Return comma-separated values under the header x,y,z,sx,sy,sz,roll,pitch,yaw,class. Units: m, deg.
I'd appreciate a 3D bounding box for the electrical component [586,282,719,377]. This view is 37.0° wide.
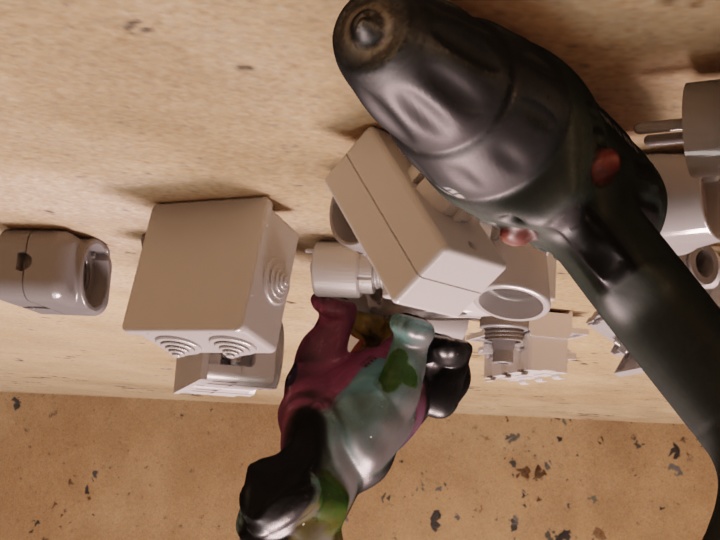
x,y,z,sx,sy,sz,roll,pitch,yaw,class
0.217,0.031,0.780,0.063,0.078,0.121,33,167,-2,electrical component

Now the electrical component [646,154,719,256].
x,y,z,sx,sy,sz,roll,pitch,yaw,class
0.155,-0.029,0.552,0.077,0.043,0.079,-6,166,41,electrical component

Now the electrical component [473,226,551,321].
x,y,z,sx,sy,sz,roll,pitch,yaw,class
0.091,-0.009,0.618,0.044,0.065,0.044,10,153,5,electrical component

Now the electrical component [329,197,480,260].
x,y,z,sx,sy,sz,roll,pitch,yaw,class
0.038,-0.029,0.587,0.077,0.044,0.079,13,165,-41,electrical component

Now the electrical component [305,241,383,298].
x,y,z,sx,sy,sz,roll,pitch,yaw,class
0.000,0.000,0.765,0.078,0.040,0.040,2,169,9,electrical component

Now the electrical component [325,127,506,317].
x,y,z,sx,sy,sz,roll,pitch,yaw,class
0.037,-0.035,0.502,0.047,0.083,0.075,14,127,-45,electrical component

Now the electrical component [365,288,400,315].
x,y,z,sx,sy,sz,roll,pitch,yaw,class
0.035,0.022,0.886,0.061,0.035,0.035,10,168,-42,electrical component

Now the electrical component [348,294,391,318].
x,y,z,sx,sy,sz,roll,pitch,yaw,class
0.006,0.036,0.908,0.078,0.040,0.040,22,169,1,electrical component

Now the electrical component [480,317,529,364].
x,y,z,sx,sy,sz,roll,pitch,yaw,class
0.125,0.050,0.930,0.048,0.062,0.048,3,169,1,electrical component

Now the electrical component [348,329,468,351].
x,y,z,sx,sy,sz,roll,pitch,yaw,class
0.042,0.067,1.065,0.113,0.057,0.078,-7,165,43,electrical component

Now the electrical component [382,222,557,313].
x,y,z,sx,sy,sz,roll,pitch,yaw,class
0.071,-0.003,0.702,0.100,0.048,0.100,9,168,-28,electrical component

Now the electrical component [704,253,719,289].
x,y,z,sx,sy,sz,roll,pitch,yaw,class
0.220,-0.001,0.706,0.061,0.035,0.035,3,170,-11,electrical component

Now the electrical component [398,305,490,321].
x,y,z,sx,sy,sz,roll,pitch,yaw,class
0.058,0.014,0.797,0.077,0.044,0.079,-5,172,39,electrical component

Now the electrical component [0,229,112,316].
x,y,z,sx,sy,sz,roll,pitch,yaw,class
-0.229,0.003,0.821,0.059,0.053,0.095,2,169,9,electrical component

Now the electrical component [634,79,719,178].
x,y,z,sx,sy,sz,roll,pitch,yaw,class
0.145,-0.055,0.406,0.079,0.044,0.077,-3,171,26,electrical component

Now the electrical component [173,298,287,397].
x,y,z,sx,sy,sz,roll,pitch,yaw,class
-0.102,0.042,0.845,0.060,0.105,0.186,6,169,-15,electrical component

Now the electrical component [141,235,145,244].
x,y,z,sx,sy,sz,roll,pitch,yaw,class
-0.142,0.004,0.796,0.045,0.055,0.045,4,169,1,electrical component

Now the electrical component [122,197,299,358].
x,y,z,sx,sy,sz,roll,pitch,yaw,class
-0.091,0.006,0.675,0.100,0.099,0.048,-2,155,26,electrical component

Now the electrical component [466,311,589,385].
x,y,z,sx,sy,sz,roll,pitch,yaw,class
0.162,0.077,1.062,0.079,0.063,0.121,6,169,-14,electrical component

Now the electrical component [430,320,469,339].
x,y,z,sx,sy,sz,roll,pitch,yaw,class
0.050,0.039,0.946,0.081,0.043,0.043,8,169,-19,electrical component
